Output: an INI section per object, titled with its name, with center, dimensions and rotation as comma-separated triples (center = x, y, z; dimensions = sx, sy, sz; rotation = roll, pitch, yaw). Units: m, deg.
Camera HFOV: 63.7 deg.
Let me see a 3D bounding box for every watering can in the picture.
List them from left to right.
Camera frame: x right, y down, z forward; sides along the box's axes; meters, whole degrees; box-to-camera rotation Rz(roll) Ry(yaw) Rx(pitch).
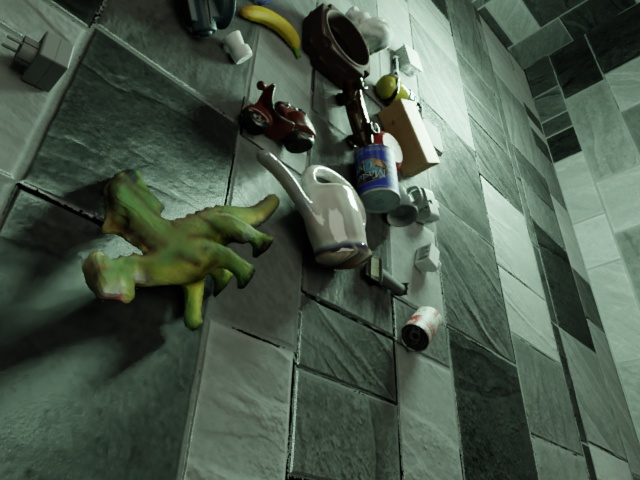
[watering can]
center = 0.003, -0.051, 1.022
dimensions = 0.346, 0.103, 0.227
rotation = 11, 59, -55

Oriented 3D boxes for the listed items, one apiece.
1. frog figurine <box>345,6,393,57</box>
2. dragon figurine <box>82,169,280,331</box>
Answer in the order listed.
[frog figurine]
center = 0.155, -0.664, 1.609
dimensions = 0.140, 0.122, 0.157
rotation = -41, 113, -34
[dragon figurine]
center = -0.205, -0.026, 0.778
dimensions = 0.241, 0.120, 0.420
rotation = 41, 32, -15
